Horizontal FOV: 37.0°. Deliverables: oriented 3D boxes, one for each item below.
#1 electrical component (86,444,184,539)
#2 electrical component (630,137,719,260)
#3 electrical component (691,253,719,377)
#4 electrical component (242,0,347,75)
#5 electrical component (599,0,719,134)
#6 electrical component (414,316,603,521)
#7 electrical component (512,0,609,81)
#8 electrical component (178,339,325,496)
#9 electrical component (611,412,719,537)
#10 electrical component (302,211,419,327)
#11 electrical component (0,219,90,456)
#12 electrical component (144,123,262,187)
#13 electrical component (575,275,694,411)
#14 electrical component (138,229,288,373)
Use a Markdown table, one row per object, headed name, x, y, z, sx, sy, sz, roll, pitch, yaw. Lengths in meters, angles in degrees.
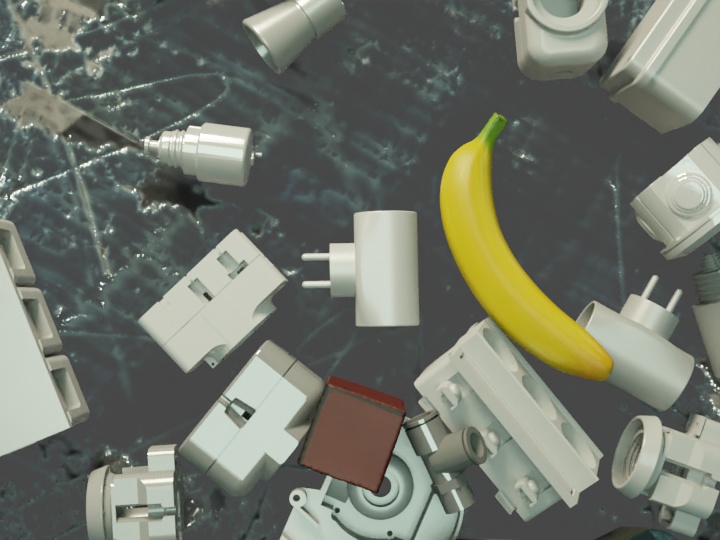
| name | x | y | z | sx | sy | sz | roll | pitch | yaw |
| --- | --- | --- | --- | --- | --- | --- | --- | --- | --- |
| electrical component | -0.150 | 0.159 | 0.720 | 0.057 | 0.058 | 0.078 | -3 | 88 | -3 |
| electrical component | 0.223 | -0.048 | 0.718 | 0.080 | 0.080 | 0.051 | -40 | 83 | -1 |
| electrical component | 0.251 | 0.028 | 0.733 | 0.043 | 0.043 | 0.081 | -18 | 89 | -1 |
| electrical component | -0.042 | -0.171 | 0.739 | 0.065 | 0.044 | 0.044 | -37 | 89 | -6 |
| electrical component | 0.220 | -0.155 | 0.721 | 0.057 | 0.078 | 0.113 | 35 | 88 | -2 |
| electrical component | 0.098 | 0.101 | 0.719 | 0.063 | 0.079 | 0.121 | -40 | 89 | 20 |
| electrical component | 0.135 | -0.182 | 0.731 | 0.054 | 0.059 | 0.095 | -5 | 88 | 0 |
| electrical component | -0.068 | 0.101 | 0.723 | 0.059 | 0.053 | 0.095 | 39 | 88 | 1 |
| electrical component | 0.206 | 0.131 | 0.723 | 0.057 | 0.058 | 0.078 | 20 | 88 | -2 |
| electrical component | 0.000 | 0.000 | 0.732 | 0.079 | 0.044 | 0.077 | -1 | 88 | 0 |
| electrical component | -0.254 | 0.049 | 0.720 | 0.089 | 0.061 | 0.150 | -22 | 88 | -1 |
| electrical component | -0.108 | -0.081 | 0.736 | 0.078 | 0.040 | 0.040 | 7 | 88 | 0 |
| electrical component | 0.191 | 0.043 | 0.732 | 0.077 | 0.043 | 0.079 | 30 | 88 | 1 |
| electrical component | -0.095 | 0.024 | 0.727 | 0.089 | 0.050 | 0.055 | -44 | 89 | -1 |
